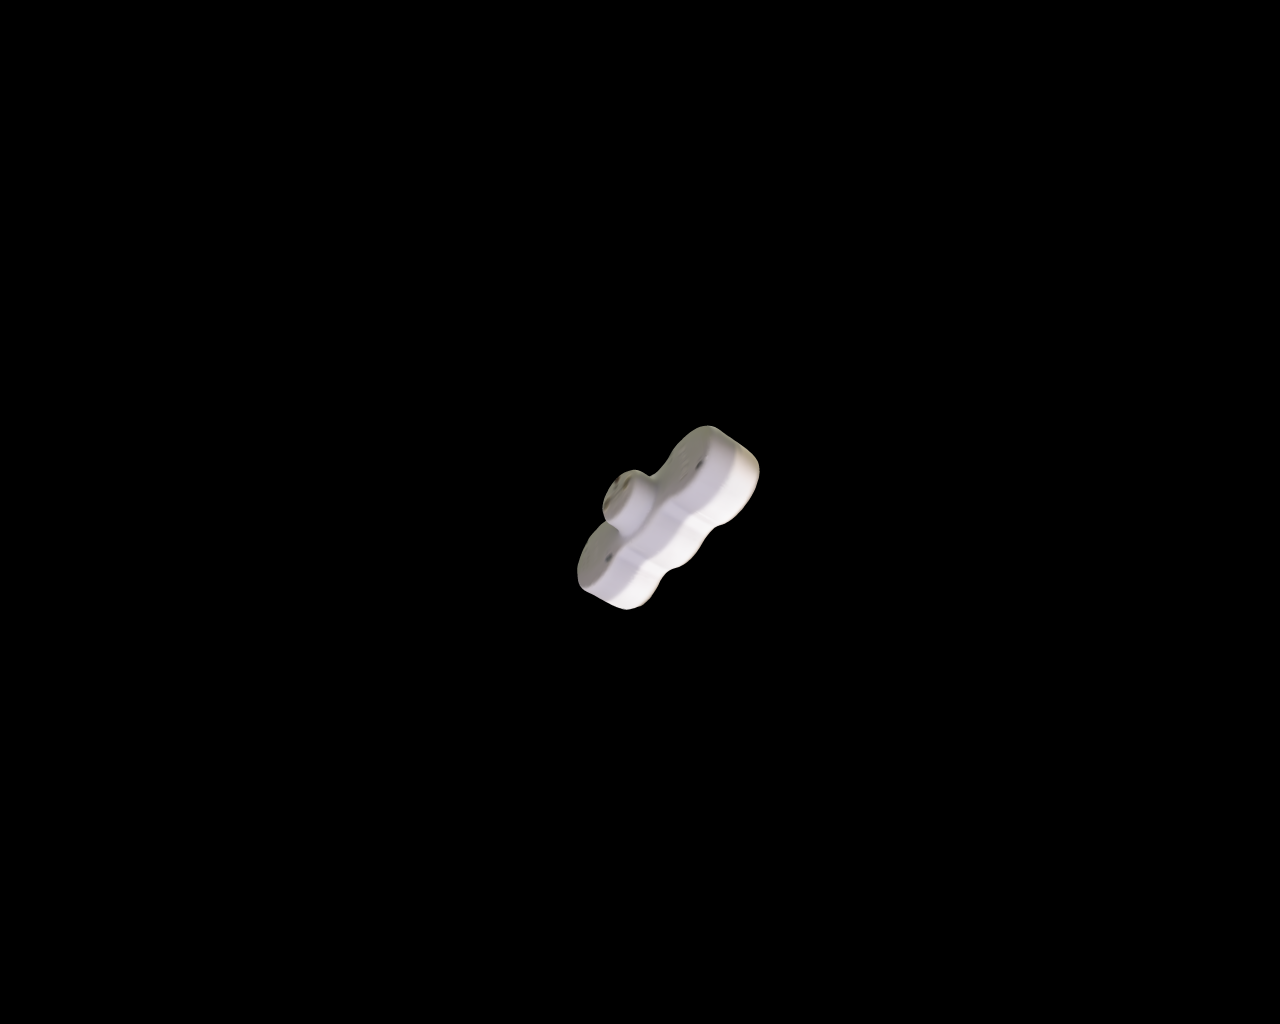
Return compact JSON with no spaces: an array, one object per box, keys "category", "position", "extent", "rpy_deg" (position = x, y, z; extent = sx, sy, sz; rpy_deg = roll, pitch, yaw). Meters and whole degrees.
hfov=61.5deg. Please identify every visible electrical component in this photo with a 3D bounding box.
[{"category":"electrical component","position":[0.001,-0.003,0.650],"extent":[0.073,0.138,0.052],"rpy_deg":[32,32,-22]}]
